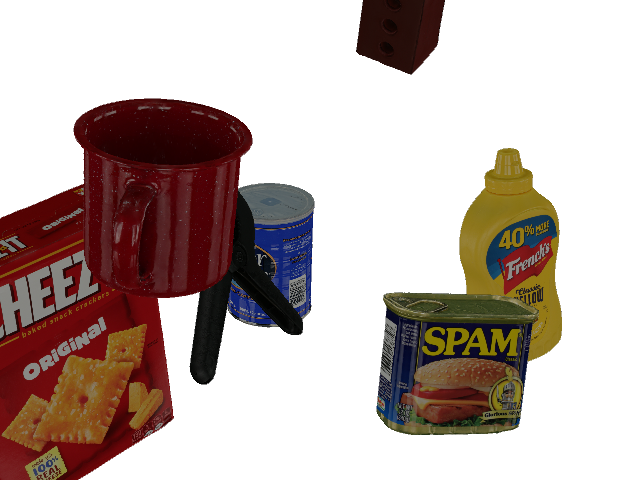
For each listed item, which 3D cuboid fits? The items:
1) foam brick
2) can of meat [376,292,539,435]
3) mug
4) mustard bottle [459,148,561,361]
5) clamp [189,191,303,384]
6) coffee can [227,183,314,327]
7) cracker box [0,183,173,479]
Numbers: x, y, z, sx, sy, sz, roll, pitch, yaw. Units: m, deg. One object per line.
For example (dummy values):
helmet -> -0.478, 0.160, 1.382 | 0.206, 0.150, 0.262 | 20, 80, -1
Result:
foam brick -> 0.065, -0.181, 0.842 | 0.053, 0.078, 0.051 | 24, 50, 16
can of meat -> 0.090, 0.083, 0.719 | 0.102, 0.084, 0.057 | 2, 10, -17
mug -> -0.087, -0.017, 0.566 | 0.093, 0.081, 0.117 | 8, 28, 1
mustard bottle -> 0.168, 0.013, 0.941 | 0.096, 0.191, 0.058 | -15, 23, -25
clamp -> -0.085, 0.021, 1.042 | 0.036, 0.210, 0.164 | -11, 0, 35
coffee can -> -0.060, 0.016, 1.256 | 0.103, 0.140, 0.103 | 1, 26, -1
cracker box -> -0.203, 0.083, 0.818 | 0.163, 0.214, 0.072 | -28, 39, -36
